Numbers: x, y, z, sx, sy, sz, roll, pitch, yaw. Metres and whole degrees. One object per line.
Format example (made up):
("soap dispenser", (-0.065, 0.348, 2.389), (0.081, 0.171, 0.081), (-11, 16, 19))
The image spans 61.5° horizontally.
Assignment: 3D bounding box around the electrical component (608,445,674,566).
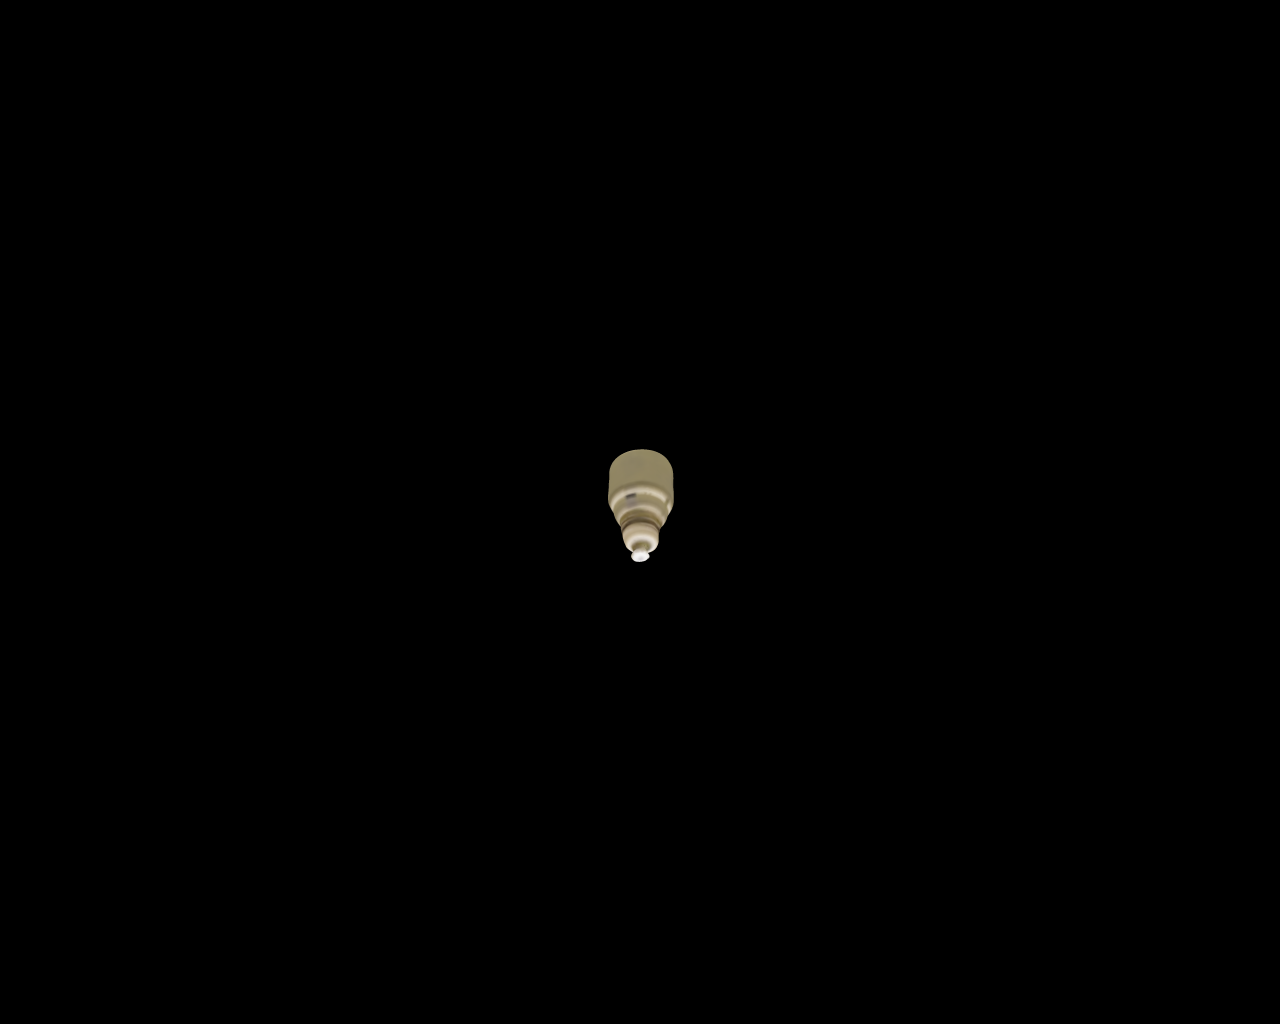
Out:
("electrical component", (0.001, -0.003, 0.650), (0.040, 0.078, 0.040), (0, -39, 0))
